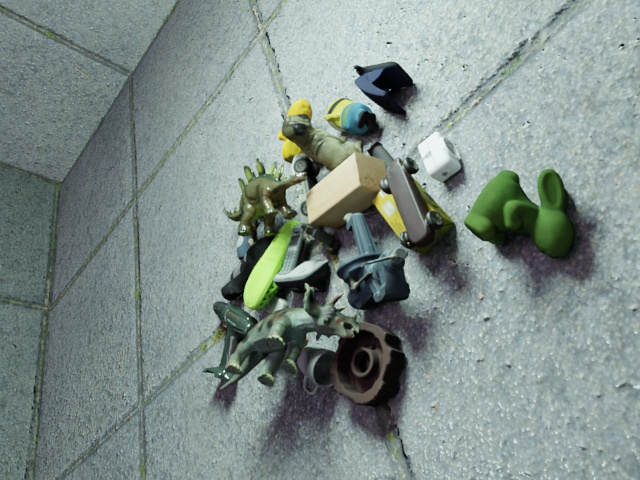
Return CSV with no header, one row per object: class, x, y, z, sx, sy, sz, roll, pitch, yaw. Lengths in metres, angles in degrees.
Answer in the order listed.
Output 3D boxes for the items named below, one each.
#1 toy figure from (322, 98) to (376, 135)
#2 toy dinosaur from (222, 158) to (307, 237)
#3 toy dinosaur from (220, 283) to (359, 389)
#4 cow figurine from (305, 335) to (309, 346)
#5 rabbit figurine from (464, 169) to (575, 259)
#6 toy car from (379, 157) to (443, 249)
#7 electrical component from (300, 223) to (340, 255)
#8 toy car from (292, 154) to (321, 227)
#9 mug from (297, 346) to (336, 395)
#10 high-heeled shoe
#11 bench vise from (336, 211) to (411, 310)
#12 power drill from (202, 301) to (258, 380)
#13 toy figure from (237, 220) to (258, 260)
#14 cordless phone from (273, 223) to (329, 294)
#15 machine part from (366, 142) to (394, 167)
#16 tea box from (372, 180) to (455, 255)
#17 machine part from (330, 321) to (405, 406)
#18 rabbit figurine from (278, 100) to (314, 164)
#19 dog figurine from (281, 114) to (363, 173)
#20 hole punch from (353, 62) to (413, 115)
toy figure,0.084,-0.320,1.392,0.089,0.082,0.180,-51,31,-8
toy dinosaur,-0.171,-0.108,1.494,0.471,0.105,0.198,-27,61,50
toy dinosaur,-0.096,0.221,1.239,0.405,0.131,0.192,-28,20,40
cow figurine,-0.090,0.245,1.356,0.167,0.068,0.098,-29,47,37
rabbit figurine,0.368,-0.039,0.935,0.170,0.121,0.159,34,93,32
toy car,0.183,-0.076,1.080,0.089,0.053,0.202,-46,48,39
electrical component,-0.002,-0.003,1.342,0.045,0.102,0.078,-62,16,-1
toy car,-0.031,-0.130,1.411,0.056,0.073,0.201,-16,78,28
mug,-0.009,0.295,1.233,0.107,0.081,0.109,12,85,62
high-heeled shoe,-0.201,0.078,1.579,0.248,0.086,0.145,-50,7,-4
bench vise,0.102,0.034,1.147,0.223,0.129,0.241,107,151,-58
power drill,-0.263,0.289,1.535,0.232,0.086,0.207,6,71,48
toy figure,-0.218,-0.013,1.625,0.064,0.057,0.154,-9,64,25
cordless phone,-0.036,0.040,1.372,0.147,0.088,0.184,-10,62,47
machine part,0.156,-0.179,1.279,0.084,0.039,0.139,-56,42,29
tea box,0.197,-0.060,1.152,0.098,0.068,0.170,-50,44,22
machine part,0.100,0.260,1.134,0.179,0.056,0.179,-25,55,41
rabbit figurine,-0.052,-0.304,1.514,0.162,0.122,0.173,-170,78,-73
dog figurine,0.003,-0.235,1.359,0.173,0.190,0.121,31,98,49
hole punch,0.150,-0.360,1.298,0.116,0.142,0.092,6,82,39
